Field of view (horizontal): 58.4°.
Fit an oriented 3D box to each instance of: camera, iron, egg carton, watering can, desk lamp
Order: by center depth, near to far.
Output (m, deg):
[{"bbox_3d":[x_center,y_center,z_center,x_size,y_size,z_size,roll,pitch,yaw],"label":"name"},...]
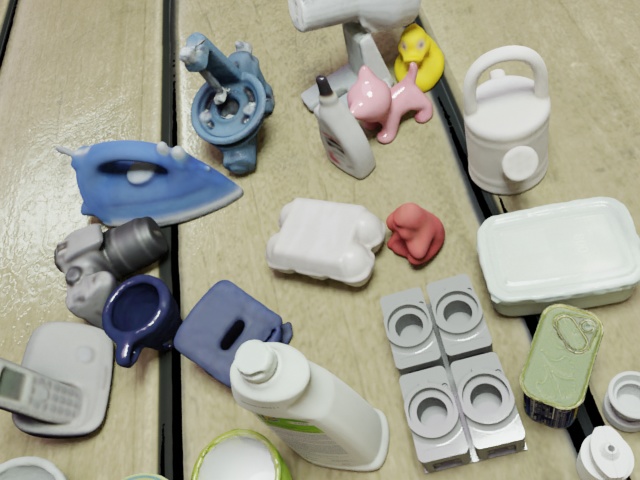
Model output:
[{"bbox_3d":[0.226,-0.143,0.682,0.101,0.194,0.172,-27,53,1],"label":"watering can"},{"bbox_3d":[0.007,0.003,0.740,0.150,0.070,0.107,8,61,24],"label":"egg carton"},{"bbox_3d":[-0.290,0.028,0.807,0.137,0.101,0.143,-26,54,1],"label":"camera"},{"bbox_3d":[0.050,-0.300,0.833,0.203,0.214,0.117,-33,54,-4],"label":"desk lamp"},{"bbox_3d":[-0.257,-0.103,0.855,0.257,0.142,0.118,-3,57,17],"label":"iron"}]

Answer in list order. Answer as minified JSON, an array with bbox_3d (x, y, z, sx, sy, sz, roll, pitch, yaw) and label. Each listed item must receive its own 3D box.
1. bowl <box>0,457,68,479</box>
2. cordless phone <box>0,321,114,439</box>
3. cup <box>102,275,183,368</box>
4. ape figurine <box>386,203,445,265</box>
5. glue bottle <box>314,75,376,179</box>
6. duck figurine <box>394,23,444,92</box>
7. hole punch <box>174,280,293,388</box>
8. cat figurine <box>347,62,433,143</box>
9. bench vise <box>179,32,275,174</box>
[{"bbox_3d":[-0.328,0.334,0.636,0.167,0.075,0.167,-9,56,14],"label":"bowl"},{"bbox_3d":[-0.338,0.152,0.690,0.094,0.185,0.147,-15,55,10],"label":"cordless phone"},{"bbox_3d":[-0.216,0.115,0.727,0.091,0.095,0.118,-5,57,16],"label":"cup"},{"bbox_3d":[0.113,-0.014,0.701,0.076,0.092,0.077,-13,55,11],"label":"ape figurine"},{"bbox_3d":[0.024,-0.156,0.773,0.078,0.173,0.037,33,73,33],"label":"glue bottle"},{"bbox_3d":[0.147,-0.289,0.872,0.077,0.086,0.104,0,58,19],"label":"duck figurine"},{"bbox_3d":[-0.102,0.116,0.690,0.100,0.091,0.109,24,68,30],"label":"hole punch"},{"bbox_3d":[0.091,-0.203,0.815,0.128,0.118,0.067,-33,54,-4],"label":"cat figurine"},{"bbox_3d":[-0.149,-0.235,0.855,0.121,0.220,0.207,-20,54,6],"label":"bench vise"}]
